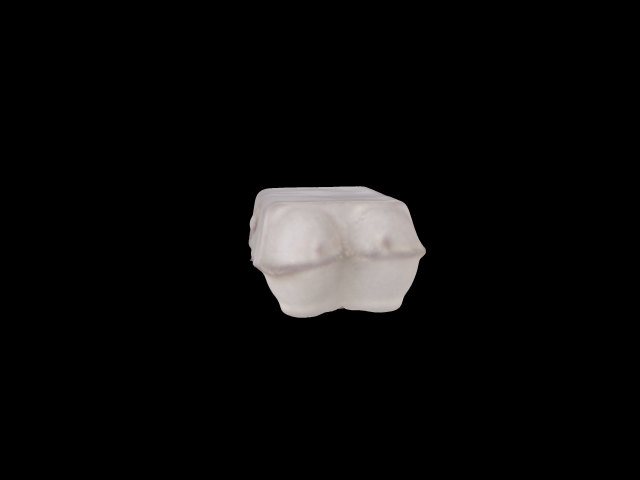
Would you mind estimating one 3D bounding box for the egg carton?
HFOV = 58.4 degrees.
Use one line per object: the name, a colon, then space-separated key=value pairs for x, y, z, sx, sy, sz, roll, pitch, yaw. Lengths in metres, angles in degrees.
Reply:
egg carton: x=0.004 y=0.001 z=0.400 sx=0.107 sy=0.069 sz=0.150 roll=-2 pitch=12 yaw=-11
